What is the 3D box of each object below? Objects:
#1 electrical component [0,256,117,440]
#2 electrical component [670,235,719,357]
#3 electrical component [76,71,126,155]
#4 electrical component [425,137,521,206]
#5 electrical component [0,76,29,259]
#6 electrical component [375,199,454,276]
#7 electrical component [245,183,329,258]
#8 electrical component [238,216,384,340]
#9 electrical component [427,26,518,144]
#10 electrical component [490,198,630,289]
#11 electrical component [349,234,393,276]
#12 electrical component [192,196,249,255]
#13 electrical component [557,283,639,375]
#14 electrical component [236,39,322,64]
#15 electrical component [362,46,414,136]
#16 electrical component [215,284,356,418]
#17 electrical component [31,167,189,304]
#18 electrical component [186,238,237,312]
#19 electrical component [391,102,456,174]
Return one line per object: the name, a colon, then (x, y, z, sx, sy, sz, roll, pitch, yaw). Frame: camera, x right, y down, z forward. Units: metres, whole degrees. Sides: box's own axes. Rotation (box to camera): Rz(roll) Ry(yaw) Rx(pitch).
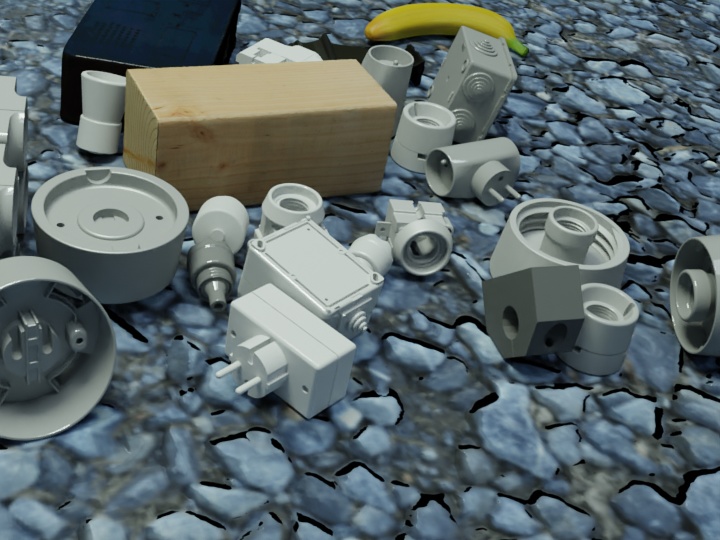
electrical component: (-0.201, 0.044, 0.649, 0.099, 0.099, 0.064, -11, 35, -29)
electrical component: (0.280, 0.021, 0.825, 0.064, 0.099, 0.099, 0, 37, -6)
electrical component: (-0.217, -0.130, 0.906, 0.044, 0.065, 0.044, 13, 17, -4)
electrical component: (0.111, -0.083, 0.959, 0.077, 0.043, 0.079, -13, 42, -31)
electrical component: (-0.266, -0.048, 0.744, 0.060, 0.105, 0.186, 2, 37, -14)
electrical component: (0.047, -0.026, 0.861, 0.066, 0.048, 0.055, 4, 29, -13)
electrical component: (-0.054, -0.033, 0.830, 0.066, 0.055, 0.048, -5, 39, -23)
electrical component: (-0.032, 0.019, 0.766, 0.096, 0.061, 0.062, 40, 44, 22)
electrical component: (0.105, -0.177, 1.040, 0.048, 0.099, 0.099, 18, 34, -15)
electrical component: (0.165, -0.016, 0.868, 0.108, 0.060, 0.108, 8, 36, -6)
electrical component: (0.000, 0.000, 0.820, 0.035, 0.035, 0.061, 23, 39, 14)
electrical component: (-0.106, -0.038, 0.836, 0.040, 0.040, 0.078, 10, 21, -3)
electrical component: (0.177, 0.043, 0.802, 0.055, 0.047, 0.055, 8, 36, -6)
electrical component: (-0.068, -0.181, 1.033, 0.089, 0.050, 0.056, 25, 38, 17)
electrical component: (0.007, -0.166, 1.012, 0.079, 0.077, 0.043, -9, 41, -27)
electrical component: (-0.060, 0.060, 0.708, 0.083, 0.047, 0.076, 34, 41, 28)
electrical component: (-0.179, -0.020, 0.771, 0.108, 0.060, 0.108, 8, 36, -6)
electrical component: (-0.106, 0.006, 0.780, 0.035, 0.035, 0.061, 0, 40, -16)
electrical component: (0.060, -0.123, 0.995, 0.055, 0.047, 0.055, 8, 36, -6)
